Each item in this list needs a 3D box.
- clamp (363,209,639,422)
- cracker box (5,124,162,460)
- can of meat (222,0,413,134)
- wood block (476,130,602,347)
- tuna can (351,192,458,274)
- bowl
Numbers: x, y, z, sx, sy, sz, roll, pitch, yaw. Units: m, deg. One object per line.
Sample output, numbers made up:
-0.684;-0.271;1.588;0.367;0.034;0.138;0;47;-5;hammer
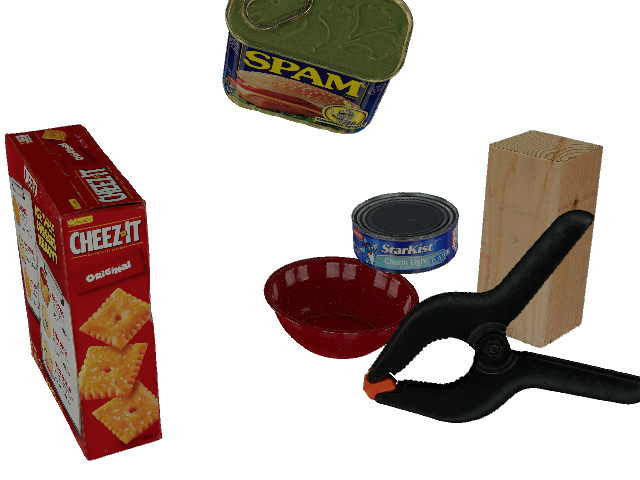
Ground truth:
0.113;0.070;0.645;0.171;0.120;0.039;-29;-7;8;clamp
-0.185;0.037;0.842;0.072;0.214;0.164;-13;31;-25;cracker box
-0.006;-0.109;0.622;0.102;0.057;0.084;16;-20;-3;can of meat
0.233;-0.003;1.148;0.090;0.206;0.090;19;27;38;wood block
0.068;-0.006;0.859;0.086;0.034;0.086;-3;27;1;tuna can
0.021;0.077;1.119;0.162;0.055;0.162;3;27;-2;bowl
